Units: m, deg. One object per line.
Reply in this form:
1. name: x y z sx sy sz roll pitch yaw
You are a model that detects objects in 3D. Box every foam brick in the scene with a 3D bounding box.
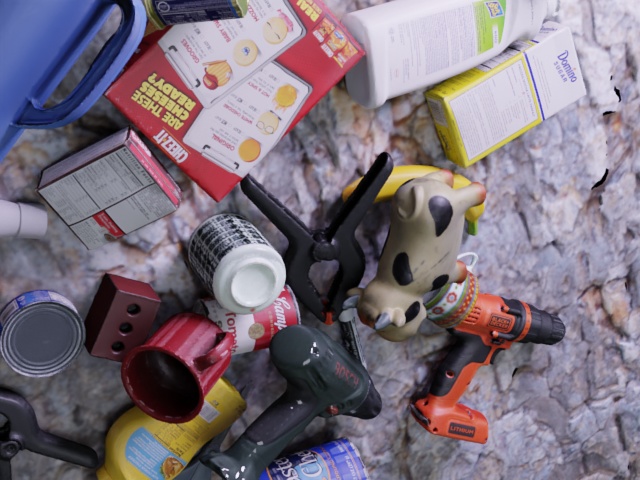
1. foam brick: -0.208 0.082 1.107 0.052 0.051 0.078 17 103 -30

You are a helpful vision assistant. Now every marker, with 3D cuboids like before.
1. marker: 0.041 0.129 1.263 0.020 0.020 0.121 -23 119 -15

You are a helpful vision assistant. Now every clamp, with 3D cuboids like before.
1. clamp: -0.008 0.001 1.169 0.164 0.036 0.210 -2 121 -10
2. clamp: -0.313 0.209 1.118 0.120 0.039 0.171 -28 120 -14

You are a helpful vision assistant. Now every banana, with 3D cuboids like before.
1. banana: 0.119 -0.052 1.213 0.197 0.037 0.070 14 104 -29

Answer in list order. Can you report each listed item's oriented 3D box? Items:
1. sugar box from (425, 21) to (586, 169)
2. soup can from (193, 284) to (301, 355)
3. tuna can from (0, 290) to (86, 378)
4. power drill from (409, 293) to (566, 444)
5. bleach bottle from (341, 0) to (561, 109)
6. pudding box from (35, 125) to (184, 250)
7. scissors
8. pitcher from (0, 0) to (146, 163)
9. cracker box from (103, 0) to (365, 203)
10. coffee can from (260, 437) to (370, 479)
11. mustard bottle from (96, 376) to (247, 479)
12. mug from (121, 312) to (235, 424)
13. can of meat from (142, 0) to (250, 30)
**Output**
1. sugar box: 0.211 -0.165 1.205 0.176 0.048 0.093 -32 121 -15
2. soup can: -0.080 0.089 1.161 0.102 0.069 0.068 -9 114 -21
3. tuna can: -0.284 0.095 1.086 0.086 0.034 0.086 -9 115 -22
4. power drill: 0.206 0.158 1.332 0.184 0.057 0.188 16 101 -26
5. bleach bottle: 0.148 -0.220 1.142 0.250 0.068 0.102 -18 118 -21
6. pudding box: -0.204 -0.049 1.035 0.114 0.039 0.090 -25 122 17
7. scissors: -0.145 0.248 1.227 0.096 0.016 0.202 8 107 -28
8. pitcher: -0.270 -0.162 0.924 0.144 0.149 0.243 30 99 -32
9. cracker box: -0.088 -0.171 1.046 0.213 0.072 0.164 -45 121 -1
10. coffee can: -0.021 0.301 1.257 0.140 0.103 0.103 -14 116 -20
11. mustard bottle: -0.178 0.217 1.174 0.191 0.058 0.096 -44 125 -3
12. mug: -0.133 0.121 1.079 0.117 0.081 0.093 -28 103 33
13. can of meat: -0.108 -0.244 0.953 0.084 0.057 0.102 -3 74 12
